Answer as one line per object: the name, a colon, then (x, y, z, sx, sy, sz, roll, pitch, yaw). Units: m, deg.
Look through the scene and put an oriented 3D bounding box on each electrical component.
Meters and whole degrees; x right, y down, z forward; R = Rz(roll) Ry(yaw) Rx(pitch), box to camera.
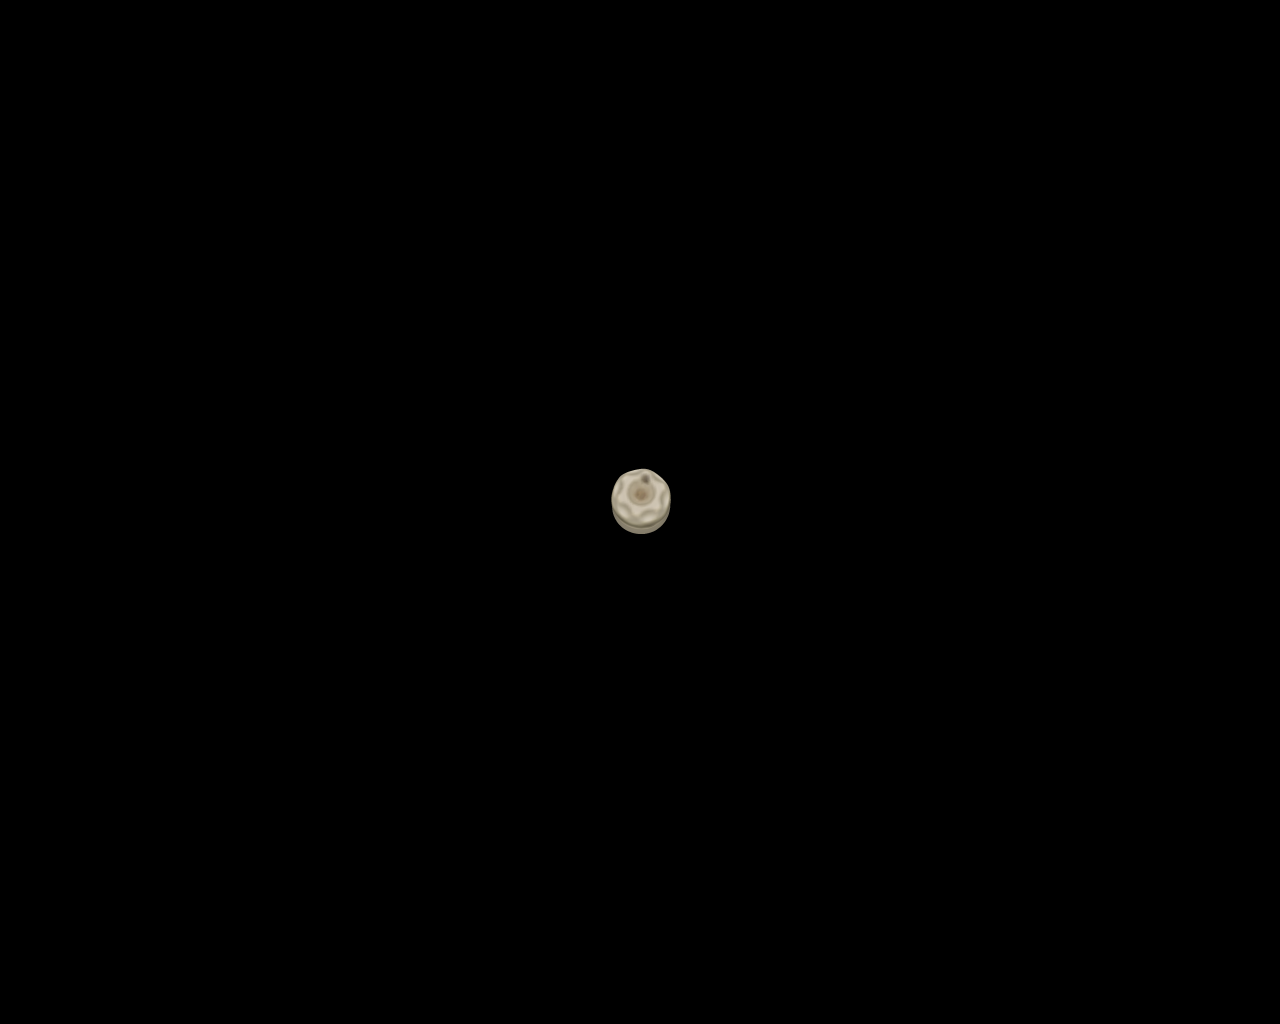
electrical component: (0.001, -0.003, 0.650, 0.035, 0.035, 0.061, 0, -17, 0)
